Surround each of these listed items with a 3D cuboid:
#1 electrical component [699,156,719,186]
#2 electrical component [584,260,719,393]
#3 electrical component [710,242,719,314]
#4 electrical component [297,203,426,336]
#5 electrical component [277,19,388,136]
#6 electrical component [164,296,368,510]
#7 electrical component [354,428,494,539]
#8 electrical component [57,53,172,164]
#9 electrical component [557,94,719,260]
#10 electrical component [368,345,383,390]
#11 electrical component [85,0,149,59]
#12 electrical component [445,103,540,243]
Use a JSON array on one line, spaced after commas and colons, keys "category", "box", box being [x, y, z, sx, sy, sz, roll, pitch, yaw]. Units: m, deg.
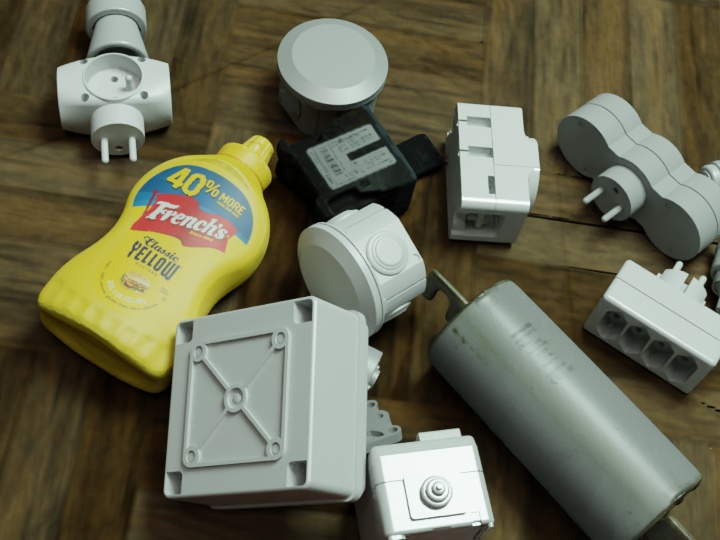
[{"category": "electrical component", "box": [0.283, -0.071, 0.801, 0.078, 0.040, 0.040, -11, 62, -13]}, {"category": "electrical component", "box": [0.211, 0.025, 0.731, 0.083, 0.047, 0.075, 33, 61, 11]}, {"category": "electrical component", "box": [0.264, 0.005, 0.758, 0.035, 0.035, 0.061, 24, 63, 6]}, {"category": "electrical component", "box": [0.000, 0.000, 0.698, 0.051, 0.080, 0.080, -30, 68, -28]}, {"category": "electrical component", "box": [-0.022, -0.141, 0.791, 0.080, 0.051, 0.080, 4, 60, -6]}, {"category": "electrical component", "box": [-0.053, 0.079, 0.618, 0.109, 0.056, 0.108, -11, 68, 33]}, {"category": "electrical component", "box": [0.035, 0.130, 0.617, 0.062, 0.096, 0.061, -5, 61, -11]}, {"category": "electrical component", "box": [-0.171, -0.108, 0.755, 0.077, 0.044, 0.079, -4, 61, -11]}, {"category": "electrical component", "box": [0.193, -0.060, 0.775, 0.074, 0.052, 0.138, -34, 70, -24]}, {"category": "electrical component", "box": [-0.019, 0.055, 0.686, 0.065, 0.044, 0.044, 26, 60, 2]}, {"category": "electrical component", "box": [-0.179, -0.173, 0.792, 0.045, 0.045, 0.055, -4, 60, -10]}, {"category": "electrical component", "box": [0.094, -0.069, 0.767, 0.056, 0.050, 0.089, 4, 60, -6]}]
